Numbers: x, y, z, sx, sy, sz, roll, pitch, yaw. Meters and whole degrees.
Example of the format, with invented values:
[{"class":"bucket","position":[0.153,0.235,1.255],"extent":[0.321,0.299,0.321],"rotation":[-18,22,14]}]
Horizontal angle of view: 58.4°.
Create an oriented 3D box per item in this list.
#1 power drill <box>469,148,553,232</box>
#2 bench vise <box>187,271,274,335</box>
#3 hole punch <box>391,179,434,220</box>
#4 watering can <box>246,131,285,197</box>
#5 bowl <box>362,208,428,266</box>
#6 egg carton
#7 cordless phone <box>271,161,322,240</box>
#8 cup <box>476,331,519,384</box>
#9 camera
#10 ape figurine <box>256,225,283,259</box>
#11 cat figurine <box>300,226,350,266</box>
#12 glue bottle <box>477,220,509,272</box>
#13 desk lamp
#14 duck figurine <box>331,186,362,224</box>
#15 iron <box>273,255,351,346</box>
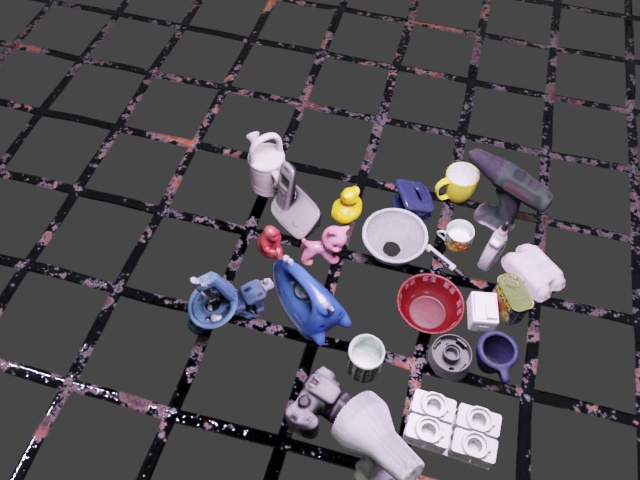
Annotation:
[{"class":"power drill","position":[0.465,-0.116,1.464],"extent":[0.229,0.208,0.076],"rotation":[28,60,17]},{"class":"bench vise","position":[-0.214,0.114,1.291],"extent":[0.208,0.220,0.121],"rotation":[-37,64,-22]},{"class":"hole punch","position":[0.250,-0.111,1.526],"extent":[0.101,0.091,0.108],"rotation":[-11,57,-8]},{"class":"watering can","position":[-0.147,-0.215,1.525],"extent":[0.172,0.194,0.101],"rotation":[35,63,20]},{"class":"bowl","position":[0.188,0.004,1.459],"extent":[0.167,0.075,0.167],"rotation":[1,57,-1]},{"class":"egg carton","position":[0.525,0.082,1.418],"extent":[0.107,0.069,0.150],"rotation":[-28,62,-18]},{"class":"cordless phone","position":[-0.061,-0.103,1.458],"extent":[0.094,0.185,0.147],"rotation":[-36,64,-22]},{"class":"cup","position":[0.389,0.273,1.274],"extent":[0.091,0.095,0.117],"rotation":[-6,57,-5]},{"class":"camera","position":[0.017,0.356,1.208],"extent":[0.136,0.101,0.143],"rotation":[29,61,17]},{"class":"ape figurine","position":[-0.124,-0.001,1.446],"extent":[0.076,0.092,0.078],"rotation":[21,59,13]},{"class":"cat figurine","position":[0.013,0.005,1.429],"extent":[0.128,0.118,0.067],"rotation":[-6,57,-5]},{"class":"glue bottle","position":[0.434,0.007,1.404],"extent":[0.037,0.173,0.078],"rotation":[34,62,20]},{"class":"desk lamp","position":[0.120,0.414,1.104],"extent":[0.118,0.214,0.202],"rotation":[-36,64,-22]},{"class":"duck figurine","position":[0.072,-0.099,1.518],"extent":[0.077,0.086,0.105],"rotation":[31,61,18]},{"class":"iron","position":[-0.039,0.113,1.342],"extent":[0.119,0.141,0.257],"rotation":[-32,63,-20]}]
